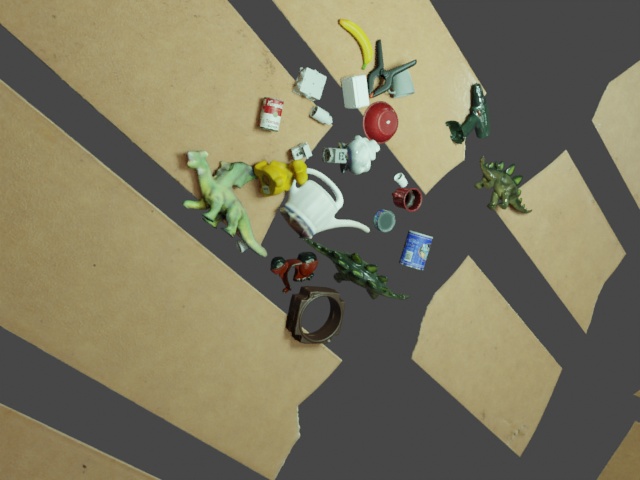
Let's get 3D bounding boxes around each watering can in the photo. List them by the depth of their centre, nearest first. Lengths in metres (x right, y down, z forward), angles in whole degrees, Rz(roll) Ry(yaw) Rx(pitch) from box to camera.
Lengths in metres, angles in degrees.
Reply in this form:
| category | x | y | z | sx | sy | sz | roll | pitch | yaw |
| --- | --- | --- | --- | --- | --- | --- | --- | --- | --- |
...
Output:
| category | x | y | z | sx | sy | sz | roll | pitch | yaw |
| --- | --- | --- | --- | --- | --- | --- | --- | --- | --- |
| watering can | 0.006 | -0.091 | 1.816 | 0.346 | 0.103 | 0.227 | 46 | 74 | -10 |

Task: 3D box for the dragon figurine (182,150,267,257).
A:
| category | x | y | z | sx | sy | sz | roll | pitch | yaw |
| --- | --- | --- | --- | --- | --- | --- | --- | --- | --- |
| dragon figurine | -0.280 | -0.141 | 1.663 | 0.405 | 0.122 | 0.246 | 37 | 72 | -31 |

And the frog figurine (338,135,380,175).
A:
| category | x | y | z | sx | sy | sz | roll | pitch | yaw |
| --- | --- | --- | --- | --- | --- | --- | --- | --- | --- |
| frog figurine | 0.154 | -0.313 | 1.875 | 0.160 | 0.122 | 0.138 | -14 | 88 | -16 |
